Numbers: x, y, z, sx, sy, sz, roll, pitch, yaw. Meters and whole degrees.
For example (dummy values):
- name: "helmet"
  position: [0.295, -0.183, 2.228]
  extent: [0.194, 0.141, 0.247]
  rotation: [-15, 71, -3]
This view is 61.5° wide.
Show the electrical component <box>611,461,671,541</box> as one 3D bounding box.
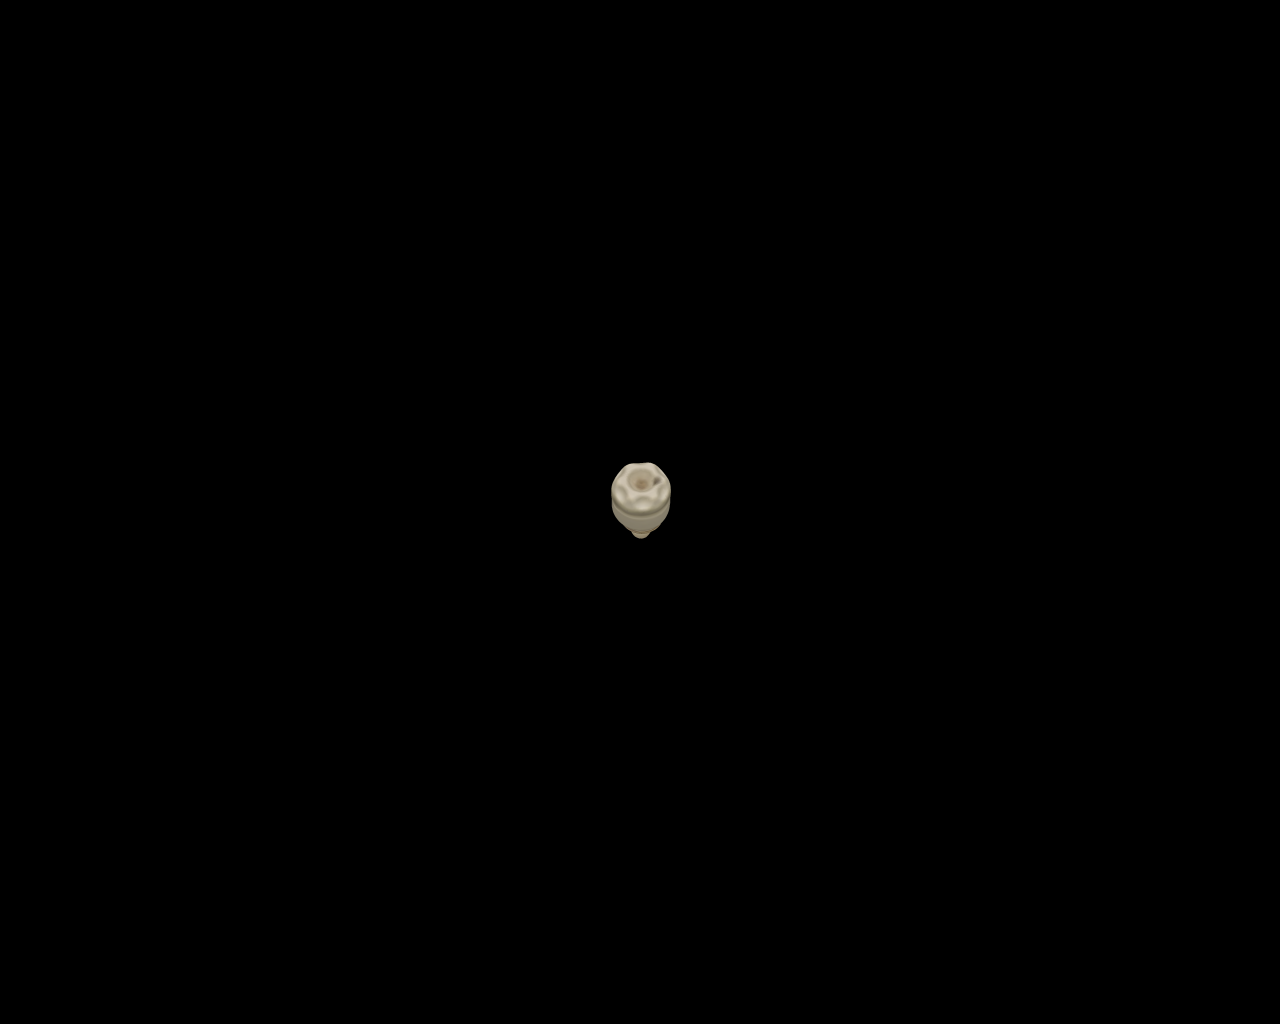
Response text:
- name: "electrical component"
  position: [0.001, -0.003, 0.650]
  extent: [0.035, 0.035, 0.061]
  rotation: [0, -33, 0]
